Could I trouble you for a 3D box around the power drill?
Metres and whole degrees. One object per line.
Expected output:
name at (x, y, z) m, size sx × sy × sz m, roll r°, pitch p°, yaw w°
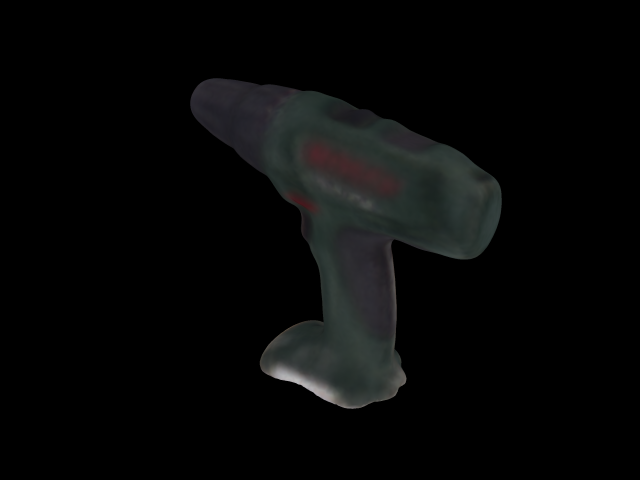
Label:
power drill at (0.004, 0.001, 0.400) m, size 0.228 × 0.208 × 0.076 m, roll 14°, pitch 27°, yaw 29°
